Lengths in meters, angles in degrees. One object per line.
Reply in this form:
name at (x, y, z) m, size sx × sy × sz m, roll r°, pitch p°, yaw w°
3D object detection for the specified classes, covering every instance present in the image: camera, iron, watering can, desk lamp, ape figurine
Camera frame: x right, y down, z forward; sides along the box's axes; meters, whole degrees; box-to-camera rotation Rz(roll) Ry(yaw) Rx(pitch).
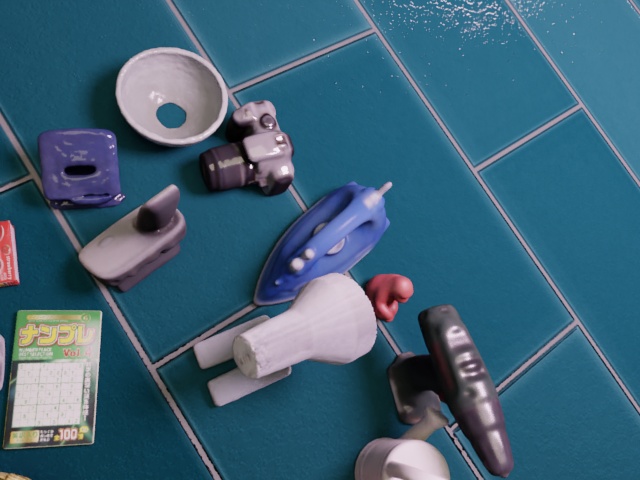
camera at (-0.120, -0.140, 0.896) m, size 0.137 × 0.100 × 0.143 m, roll -17°, pitch 79°, yaw -21°
iron at (0.008, 0.003, 0.869) m, size 0.259 × 0.141 × 0.118 m, roll -42°, pitch 88°, yaw -24°
watering can at (0.125, 0.315, 0.778) m, size 0.101 × 0.193 × 0.173 m, roll 7°, pitch 71°, yaw -15°
desk lamp at (-0.050, 0.139, 0.768) m, size 0.204 × 0.213 × 0.118 m, roll -22°, pitch 80°, yaw -22°
ape figurine at (0.116, 0.083, 0.904) m, size 0.078 × 0.092 × 0.076 m, roll -34°, pitch 85°, yaw -23°

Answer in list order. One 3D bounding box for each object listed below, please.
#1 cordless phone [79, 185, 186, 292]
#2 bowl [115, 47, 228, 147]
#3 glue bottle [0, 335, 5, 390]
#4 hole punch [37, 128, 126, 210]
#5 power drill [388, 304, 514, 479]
cordless phone at (-0.249, -0.012, 0.769) m, size 0.094 × 0.184 × 0.148 m, roll 45°, pitch 66°, yaw 1°
bowl at (-0.231, -0.211, 0.898) m, size 0.168 × 0.074 × 0.167 m, roll 5°, pitch 72°, yaw -16°
glue bottle at (-0.411, 0.140, 0.677) m, size 0.037 × 0.173 × 0.078 m, roll 0°, pitch 73°, yaw -17°
hole punch at (-0.339, -0.100, 0.820) m, size 0.109 × 0.091 × 0.101 m, roll -6°, pitch 75°, yaw -19°
power drill at (0.179, 0.214, 0.819) m, size 0.076 × 0.208 × 0.229 m, roll -11°, pitch 77°, yaw -20°
